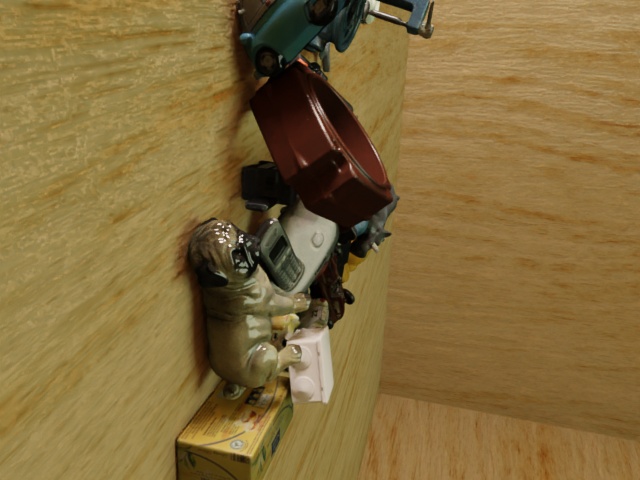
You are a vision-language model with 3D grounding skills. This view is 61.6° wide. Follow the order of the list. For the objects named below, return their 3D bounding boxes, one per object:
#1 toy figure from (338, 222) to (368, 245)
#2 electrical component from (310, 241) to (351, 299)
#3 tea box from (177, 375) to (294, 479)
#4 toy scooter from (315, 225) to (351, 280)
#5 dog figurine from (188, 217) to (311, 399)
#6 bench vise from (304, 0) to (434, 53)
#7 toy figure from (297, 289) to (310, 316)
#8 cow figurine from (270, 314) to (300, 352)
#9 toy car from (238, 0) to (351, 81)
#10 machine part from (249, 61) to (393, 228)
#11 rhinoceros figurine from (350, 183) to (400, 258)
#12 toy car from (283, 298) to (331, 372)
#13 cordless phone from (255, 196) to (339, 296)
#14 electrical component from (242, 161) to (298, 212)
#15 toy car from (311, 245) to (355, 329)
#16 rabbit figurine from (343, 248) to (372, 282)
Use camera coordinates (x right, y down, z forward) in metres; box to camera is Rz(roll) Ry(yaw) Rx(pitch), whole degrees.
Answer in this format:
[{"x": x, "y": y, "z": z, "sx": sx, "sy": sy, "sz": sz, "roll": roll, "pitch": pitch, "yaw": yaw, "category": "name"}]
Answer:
[{"x": 0.064, "y": -0.061, "z": 1.031, "sx": 0.180, "sy": 0.082, "sz": 0.089, "roll": -70, "pitch": 149, "yaw": -45, "category": "toy figure"}, {"x": 0.008, "y": 0.039, "z": 1.078, "sx": 0.115, "sy": 0.058, "sz": 0.134, "roll": -21, "pitch": 124, "yaw": -55, "category": "electrical component"}, {"x": -0.102, "y": 0.241, "z": 0.692, "sx": 0.169, "sy": 0.098, "sz": 0.068, "roll": -48, "pitch": 143, "yaw": -66, "category": "tea box"}, {"x": -0.002, "y": -0.003, "z": 0.898, "sx": 0.075, "sy": 0.135, "sz": 0.184, "roll": 51, "pitch": 30, "yaw": -26, "category": "toy scooter"}, {"x": -0.107, "y": 0.085, "z": 0.625, "sx": 0.190, "sy": 0.121, "sz": 0.172, "roll": 50, "pitch": 43, "yaw": -55, "category": "dog figurine"}, {"x": 0.071, "y": -0.383, "z": 0.832, "sx": 0.129, "sy": 0.241, "sz": 0.223, "roll": 32, "pitch": 82, "yaw": -80, "category": "bench vise"}, {"x": -0.041, "y": 0.115, "z": 0.969, "sx": 0.154, "sy": 0.064, "sz": 0.058, "roll": 70, "pitch": 16, "yaw": -63, "category": "toy figure"}, {"x": -0.076, "y": 0.146, "z": 0.792, "sx": 0.167, "sy": 0.068, "sz": 0.098, "roll": 90, "pitch": 17, "yaw": -76, "category": "cow figurine"}, {"x": -0.043, "y": -0.273, "z": 0.636, "sx": 0.162, "sy": 0.103, "sz": 0.109, "roll": -33, "pitch": -160, "yaw": 43, "category": "toy car"}, {"x": 0.009, "y": -0.127, "z": 0.733, "sx": 0.201, "sy": 0.087, "sz": 0.201, "roll": 20, "pitch": 43, "yaw": -60, "category": "machine part"}, {"x": 0.110, "y": -0.045, "z": 1.160, "sx": 0.112, "sy": 0.073, "sz": 0.190, "roll": 56, "pitch": 47, "yaw": -29, "category": "rhinoceros figurine"}, {"x": -0.031, "y": 0.168, "z": 0.926, "sx": 0.201, "sy": 0.056, "sz": 0.073, "roll": 120, "pitch": -16, "yaw": -51, "category": "toy car"}, {"x": -0.043, "y": -0.009, "z": 0.744, "sx": 0.146, "sy": 0.089, "sz": 0.184, "roll": -57, "pitch": 162, "yaw": -17, "category": "cordless phone"}, {"x": -0.068, "y": -0.074, "z": 0.726, "sx": 0.119, "sy": 0.075, "sz": 0.047, "roll": -40, "pitch": 136, "yaw": -67, "category": "electrical component"}, {"x": 0.021, "y": 0.093, "z": 1.024, "sx": 0.089, "sy": 0.053, "sz": 0.201, "roll": -47, "pitch": 139, "yaw": -30, "category": "toy car"}, {"x": 0.035, "y": 0.007, "z": 1.205, "sx": 0.173, "sy": 0.122, "sz": 0.162, "roll": 24, "pitch": 83, "yaw": -62, "category": "rabbit figurine"}]
